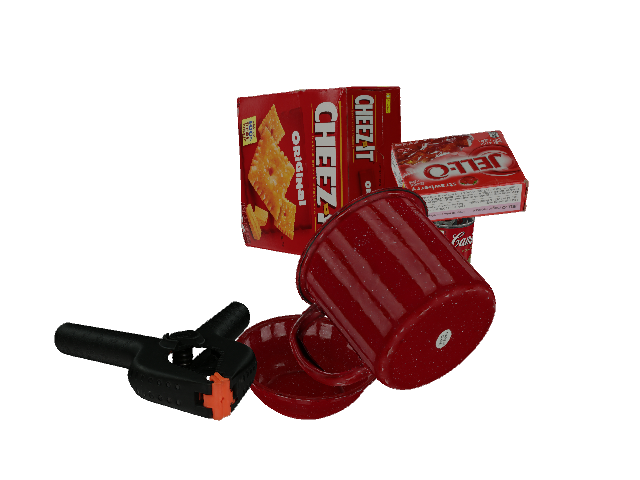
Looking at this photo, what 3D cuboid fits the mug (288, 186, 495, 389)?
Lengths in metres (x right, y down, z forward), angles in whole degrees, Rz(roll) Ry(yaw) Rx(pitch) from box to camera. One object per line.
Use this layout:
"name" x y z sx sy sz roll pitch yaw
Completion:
"mug" 0.036 0.037 0.608 0.117 0.082 0.093 -36 -36 -4

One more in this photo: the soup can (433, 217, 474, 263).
"soup can" 0.137 0.019 1.217 0.068 0.102 0.068 2 21 -1

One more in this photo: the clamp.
"clamp" -0.098 0.087 0.820 0.164 0.036 0.210 -9 14 -28

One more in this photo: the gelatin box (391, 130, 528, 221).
"gelatin box" 0.103 -0.049 0.798 0.089 0.030 0.073 -7 37 -4

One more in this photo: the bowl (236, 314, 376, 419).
"bowl" -0.015 0.146 1.164 0.162 0.055 0.162 3 28 -2

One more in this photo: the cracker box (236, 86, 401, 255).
"cracker box" -0.006 -0.068 1.067 0.072 0.164 0.214 -6 7 -31
